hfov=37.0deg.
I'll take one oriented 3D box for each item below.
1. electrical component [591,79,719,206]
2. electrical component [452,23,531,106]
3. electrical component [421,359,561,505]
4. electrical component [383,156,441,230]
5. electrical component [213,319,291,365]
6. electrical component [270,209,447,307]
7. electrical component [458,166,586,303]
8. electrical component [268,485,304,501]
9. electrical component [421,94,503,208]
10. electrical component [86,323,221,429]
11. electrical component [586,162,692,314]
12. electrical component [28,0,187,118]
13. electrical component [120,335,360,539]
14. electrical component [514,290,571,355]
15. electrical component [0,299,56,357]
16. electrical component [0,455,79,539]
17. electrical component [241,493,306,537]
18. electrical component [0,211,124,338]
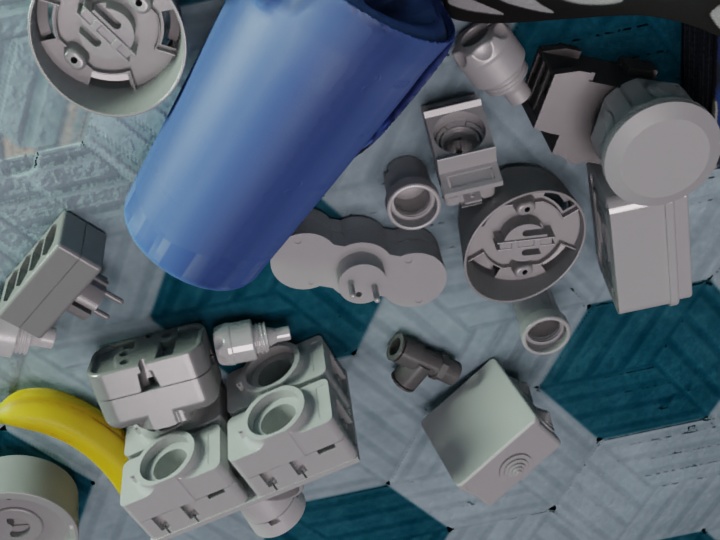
[{"bbox_3d":[0.201,-0.088,0.737,0.080,0.051,0.080,-4,126,-5],"label":"electrical component"},{"bbox_3d":[0.096,-0.141,0.747,0.043,0.043,0.062,-34,125,16],"label":"electrical component"},{"bbox_3d":[0.112,0.139,0.919,0.100,0.099,0.048,-43,125,8],"label":"electrical component"},{"bbox_3d":[0.037,-0.058,0.797,0.040,0.046,0.040,-4,126,-5],"label":"electrical component"},{"bbox_3d":[-0.087,0.056,0.871,0.061,0.035,0.035,-10,127,-3],"label":"electrical component"},{"bbox_3d":[0.000,0.000,0.818,0.138,0.073,0.052,10,124,-15],"label":"electrical component"},{"bbox_3d":[0.122,-0.028,0.820,0.099,0.064,0.099,-4,127,-5],"label":"electrical component"},{"bbox_3d":[-0.073,0.161,0.930,0.044,0.065,0.044,-5,145,-4],"label":"electrical component"},{"bbox_3d":[0.073,-0.082,0.772,0.042,0.081,0.063,-12,149,1],"label":"electrical component"},{"bbox_3d":[-0.163,0.088,0.865,0.095,0.053,0.059,-15,113,3],"label":"electrical component"},{"bbox_3d":[0.214,-0.032,0.821,0.057,0.078,0.113,-12,127,5],"label":"electrical component"},{"bbox_3d":[-0.160,-0.155,0.688,0.099,0.064,0.099,-4,126,-5],"label":"electrical component"},{"bbox_3d":[-0.102,0.135,0.882,0.186,0.105,0.060,-24,125,9],"label":"electrical component"},{"bbox_3d":[0.148,0.040,0.885,0.040,0.046,0.040,-4,126,-5],"label":"electrical component"},{"bbox_3d":[-0.269,0.047,0.834,0.062,0.048,0.048,14,123,-25],"label":"electrical component"},{"bbox_3d":[-0.298,0.208,0.937,0.108,0.060,0.108,-4,126,-5],"label":"electrical component"},{"bbox_3d":[-0.084,0.204,0.968,0.055,0.055,0.047,-24,122,10],"label":"electrical component"},{"bbox_3d":[-0.216,0.013,0.814,0.076,0.047,0.083,34,115,-27],"label":"electrical component"}]
